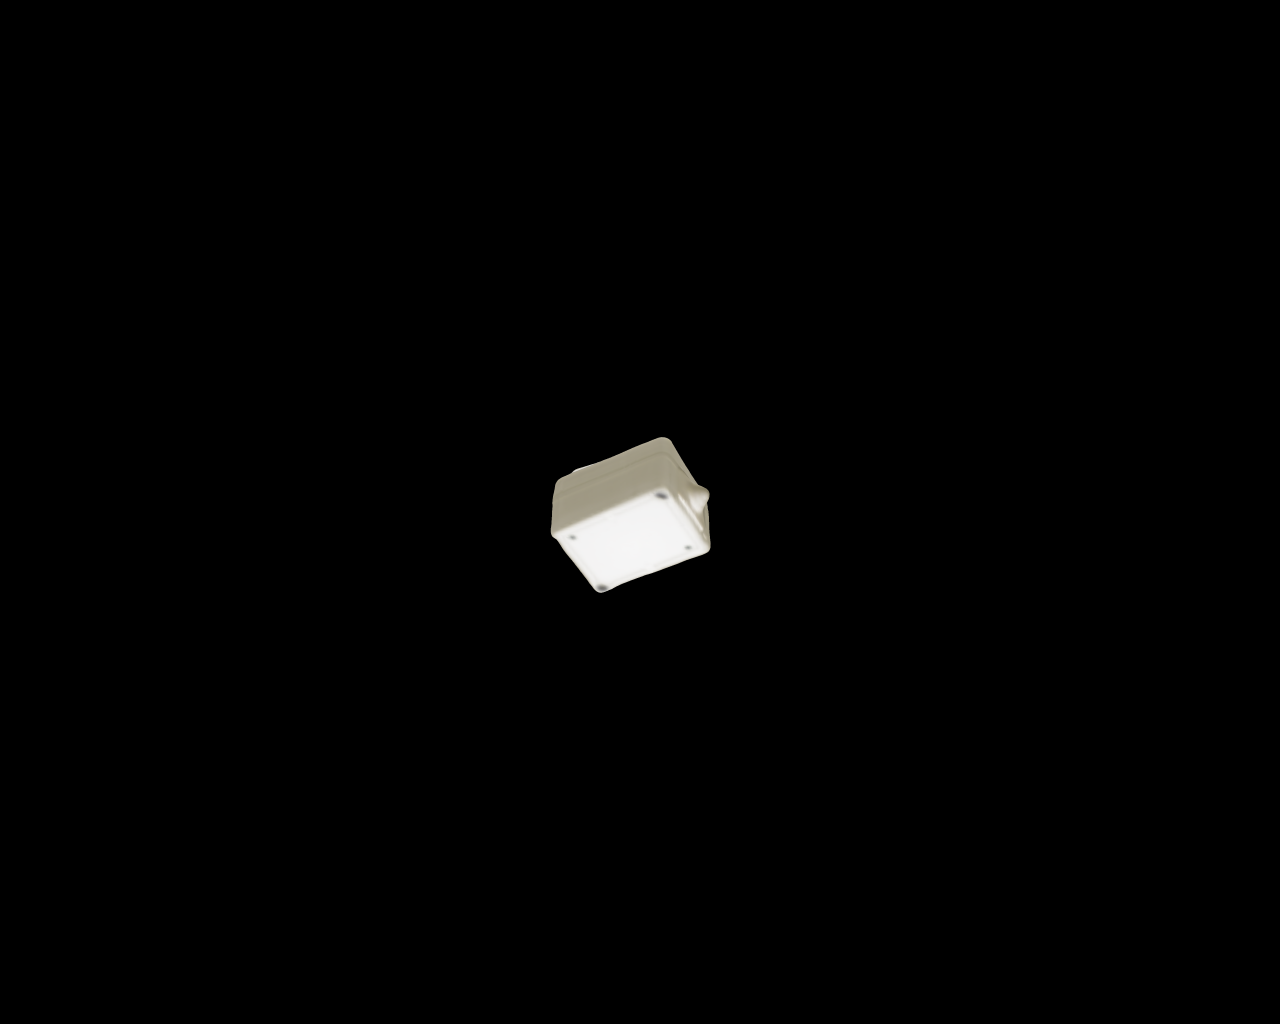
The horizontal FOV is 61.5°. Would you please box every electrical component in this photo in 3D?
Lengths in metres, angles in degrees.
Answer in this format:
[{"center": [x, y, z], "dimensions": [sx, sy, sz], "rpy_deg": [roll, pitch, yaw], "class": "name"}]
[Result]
[{"center": [0.001, -0.003, 0.650], "dimensions": [0.096, 0.061, 0.061], "rpy_deg": [-22, 38, 18], "class": "electrical component"}]
